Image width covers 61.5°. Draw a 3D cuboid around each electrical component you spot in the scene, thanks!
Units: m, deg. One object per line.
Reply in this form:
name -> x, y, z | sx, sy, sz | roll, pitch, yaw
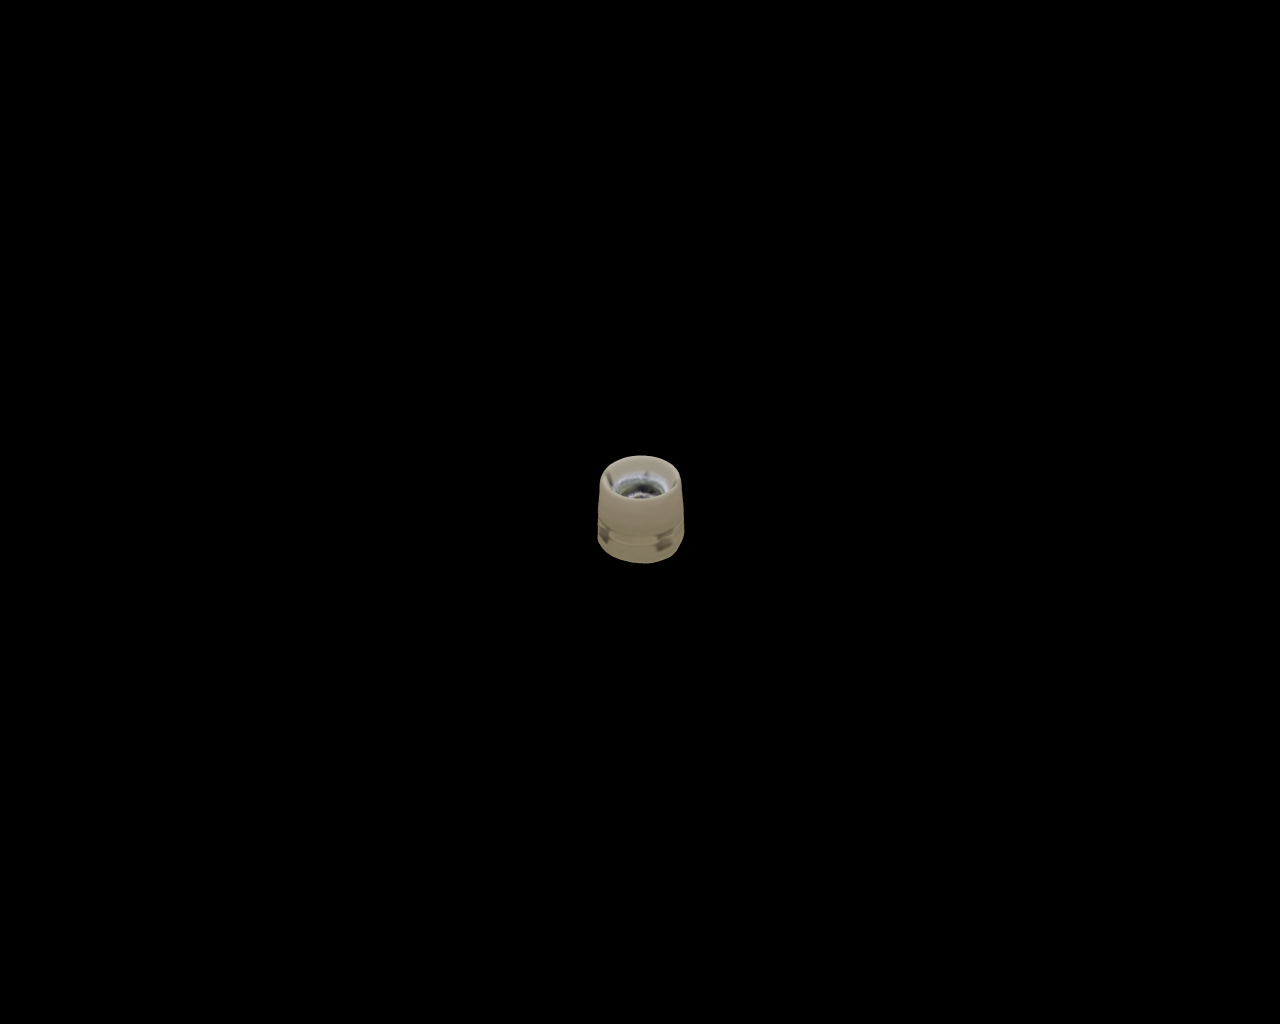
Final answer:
electrical component -> 0.001, -0.003, 0.650 | 0.055, 0.047, 0.055 | 0, 37, 0
